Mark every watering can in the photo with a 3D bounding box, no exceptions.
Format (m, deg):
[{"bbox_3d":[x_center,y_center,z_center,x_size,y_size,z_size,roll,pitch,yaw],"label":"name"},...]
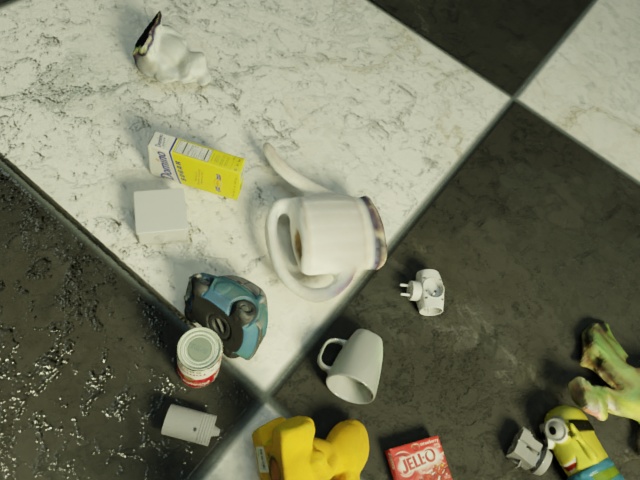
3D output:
[{"bbox_3d":[0.003,-0.049,0.975,0.225,0.355,0.102,-2,-30,-16],"label":"watering can"}]

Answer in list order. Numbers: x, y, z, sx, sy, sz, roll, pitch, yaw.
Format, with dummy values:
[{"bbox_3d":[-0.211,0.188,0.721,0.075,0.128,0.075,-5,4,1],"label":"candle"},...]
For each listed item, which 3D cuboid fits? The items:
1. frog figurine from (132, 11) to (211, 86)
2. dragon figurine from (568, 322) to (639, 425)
[{"bbox_3d":[-0.317,-0.393,1.124,0.121,0.141,0.157,-32,-46,30],"label":"frog figurine"},{"bbox_3d":[0.606,0.247,0.958,0.414,0.246,0.119,-19,-32,-35],"label":"dragon figurine"}]
